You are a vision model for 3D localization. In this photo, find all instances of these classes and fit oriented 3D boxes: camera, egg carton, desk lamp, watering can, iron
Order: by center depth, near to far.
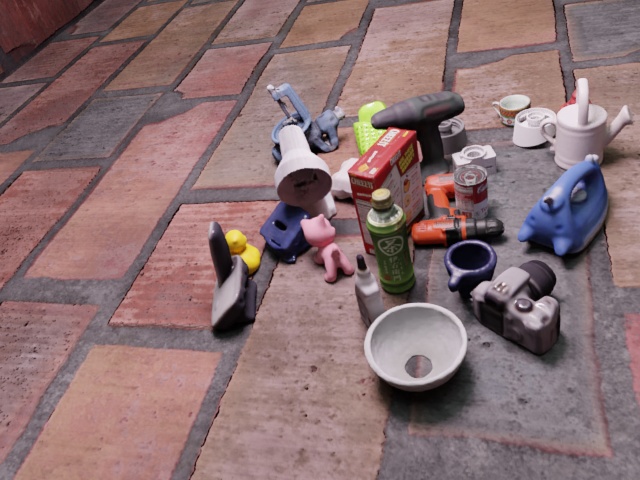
[{"bbox_3d":[0.350,0.094,0.967,0.137,0.101,0.142,-36,44,-22],"label":"camera"},{"bbox_3d":[0.487,-0.088,1.099,0.118,0.142,0.259,25,55,38],"label":"iron"},{"bbox_3d":[0.565,-0.253,1.220,0.172,0.194,0.101,-12,40,5],"label":"watering can"},{"bbox_3d":[-0.037,-0.134,1.271,0.118,0.214,0.203,-16,40,1],"label":"desk lamp"},{"bbox_3d":[0.101,-0.137,1.340,0.149,0.069,0.107,13,48,30],"label":"egg carton"}]

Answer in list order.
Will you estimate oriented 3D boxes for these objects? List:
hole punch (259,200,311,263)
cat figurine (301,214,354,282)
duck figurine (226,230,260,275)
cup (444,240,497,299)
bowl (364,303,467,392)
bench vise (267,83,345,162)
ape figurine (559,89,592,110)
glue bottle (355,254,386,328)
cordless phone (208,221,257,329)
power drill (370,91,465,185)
[{"bbox_3d":[-0.073,-0.021,1.249,0.101,0.091,0.108,-37,44,-23],"label":"hole punch"},{"bbox_3d":[0.011,0.004,1.171,0.067,0.118,0.127,-25,41,-10],"label":"cat figurine"},{"bbox_3d":[-0.176,0.021,1.240,0.077,0.086,0.104,-23,40,-8],"label":"duck figurine"},{"bbox_3d":[0.266,0.070,1.028,0.091,0.095,0.118,19,51,34],"label":"cup"},{"bbox_3d":[0.160,0.188,0.944,0.167,0.075,0.167,-9,40,8],"label":"bowl"},{"bbox_3d":[-0.049,-0.324,1.487,0.208,0.220,0.121,-31,42,-16],"label":"bench vise"},{"bbox_3d":[0.611,-0.317,1.358,0.076,0.092,0.077,-31,42,-17],"label":"ape figurine"},{"bbox_3d":[0.085,0.091,1.004,0.037,0.173,0.078,-24,41,-8],"label":"glue bottle"},{"bbox_3d":[-0.191,0.068,1.113,0.094,0.185,0.147,-14,40,3],"label":"cordless phone"},{"bbox_3d":[0.228,-0.233,1.299,0.230,0.209,0.075,-28,41,-14],"label":"power drill"}]
